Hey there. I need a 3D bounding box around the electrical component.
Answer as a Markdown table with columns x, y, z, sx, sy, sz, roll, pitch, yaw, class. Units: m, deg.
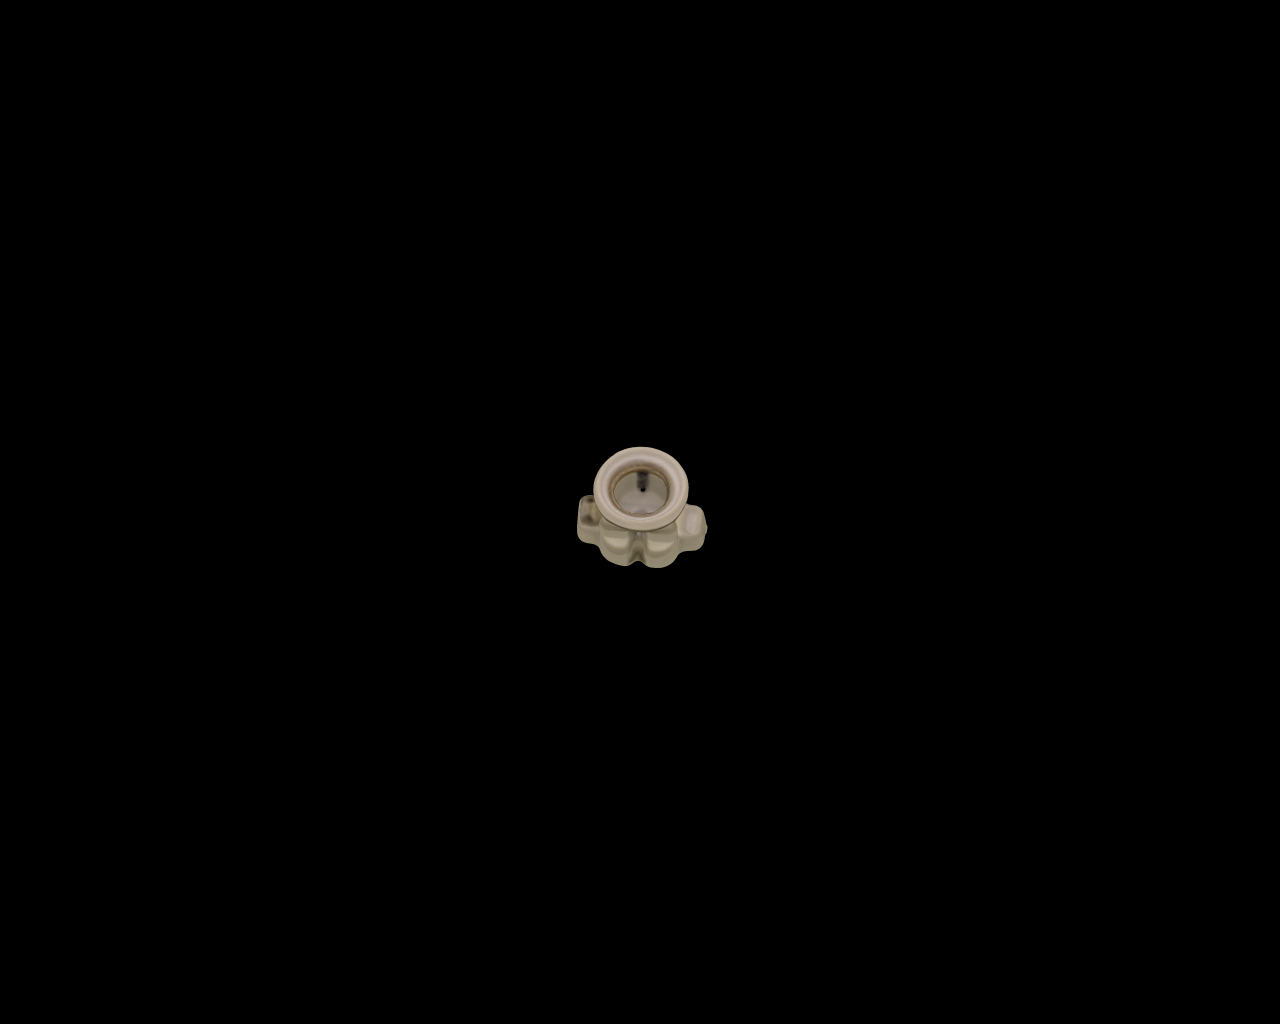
| x | y | z | sx | sy | sz | roll | pitch | yaw | class |
| --- | --- | --- | --- | --- | --- | --- | --- | --- | --- |
| 0.001 | -0.003 | 0.650 | 0.078 | 0.058 | 0.056 | 5 | -31 | 3 | electrical component |
